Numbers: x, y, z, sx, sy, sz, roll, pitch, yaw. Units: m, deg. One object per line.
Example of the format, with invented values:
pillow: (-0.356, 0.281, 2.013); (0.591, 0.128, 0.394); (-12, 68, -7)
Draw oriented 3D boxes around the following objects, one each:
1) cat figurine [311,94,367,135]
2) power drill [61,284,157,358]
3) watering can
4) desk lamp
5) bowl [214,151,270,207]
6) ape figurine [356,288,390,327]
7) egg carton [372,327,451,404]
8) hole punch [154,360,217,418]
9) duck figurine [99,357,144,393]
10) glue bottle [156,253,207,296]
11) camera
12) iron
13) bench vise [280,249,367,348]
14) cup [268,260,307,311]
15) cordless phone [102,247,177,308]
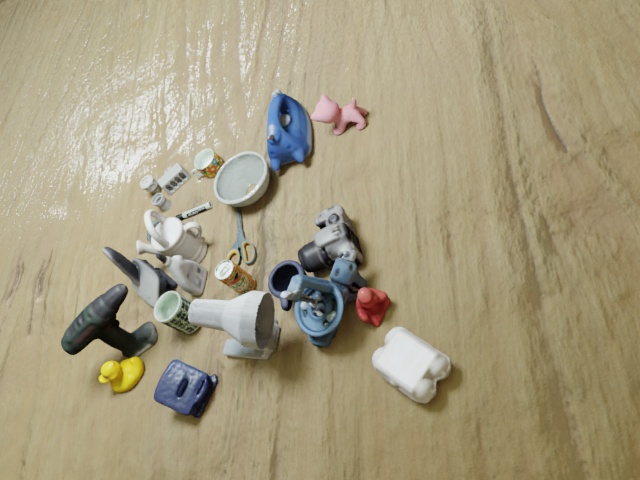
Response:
cat figurine: (0.045, -0.334, 1.486); (0.127, 0.118, 0.067); (-12, 58, 23)
power drill: (-0.506, 0.213, 1.413); (0.229, 0.209, 0.075); (-37, 51, 5)
watering can: (-0.395, -0.004, 1.487); (0.173, 0.195, 0.100); (-42, 51, 1)
desk lamp: (-0.171, 0.186, 1.240); (0.202, 0.214, 0.118); (-3, 61, 27)
bowl: (-0.199, -0.152, 1.542); (0.167, 0.075, 0.167); (-13, 57, 22)
ape figurine: (0.104, 0.130, 1.199); (0.077, 0.092, 0.076); (-29, 53, 11)
egg carton: (0.175, 0.241, 1.110); (0.149, 0.070, 0.107); (29, 79, 38)
hole punch: (-0.306, 0.338, 1.305); (0.100, 0.091, 0.109); (12, 69, 34)
duck figurine: (-0.499, 0.326, 1.422); (0.104, 0.086, 0.077); (-39, 51, 3)
glue bottle: (-0.349, 0.074, 1.430); (0.037, 0.174, 0.078); (-6, 60, 27)
camera: (0.012, 0.005, 1.317); (0.136, 0.101, 0.143); (-26, 53, 14)
iron: (-0.100, -0.322, 1.544); (0.118, 0.142, 0.258); (-15, 57, 21)
bench vise: (-0.002, 0.101, 1.193); (0.121, 0.220, 0.207); (1, 63, 29)
cup: (-0.058, 0.116, 1.295); (0.091, 0.095, 0.117); (-13, 57, 23)
cordless phone: (-0.478, 0.091, 1.484); (0.147, 0.186, 0.094); (25, 77, 37)
